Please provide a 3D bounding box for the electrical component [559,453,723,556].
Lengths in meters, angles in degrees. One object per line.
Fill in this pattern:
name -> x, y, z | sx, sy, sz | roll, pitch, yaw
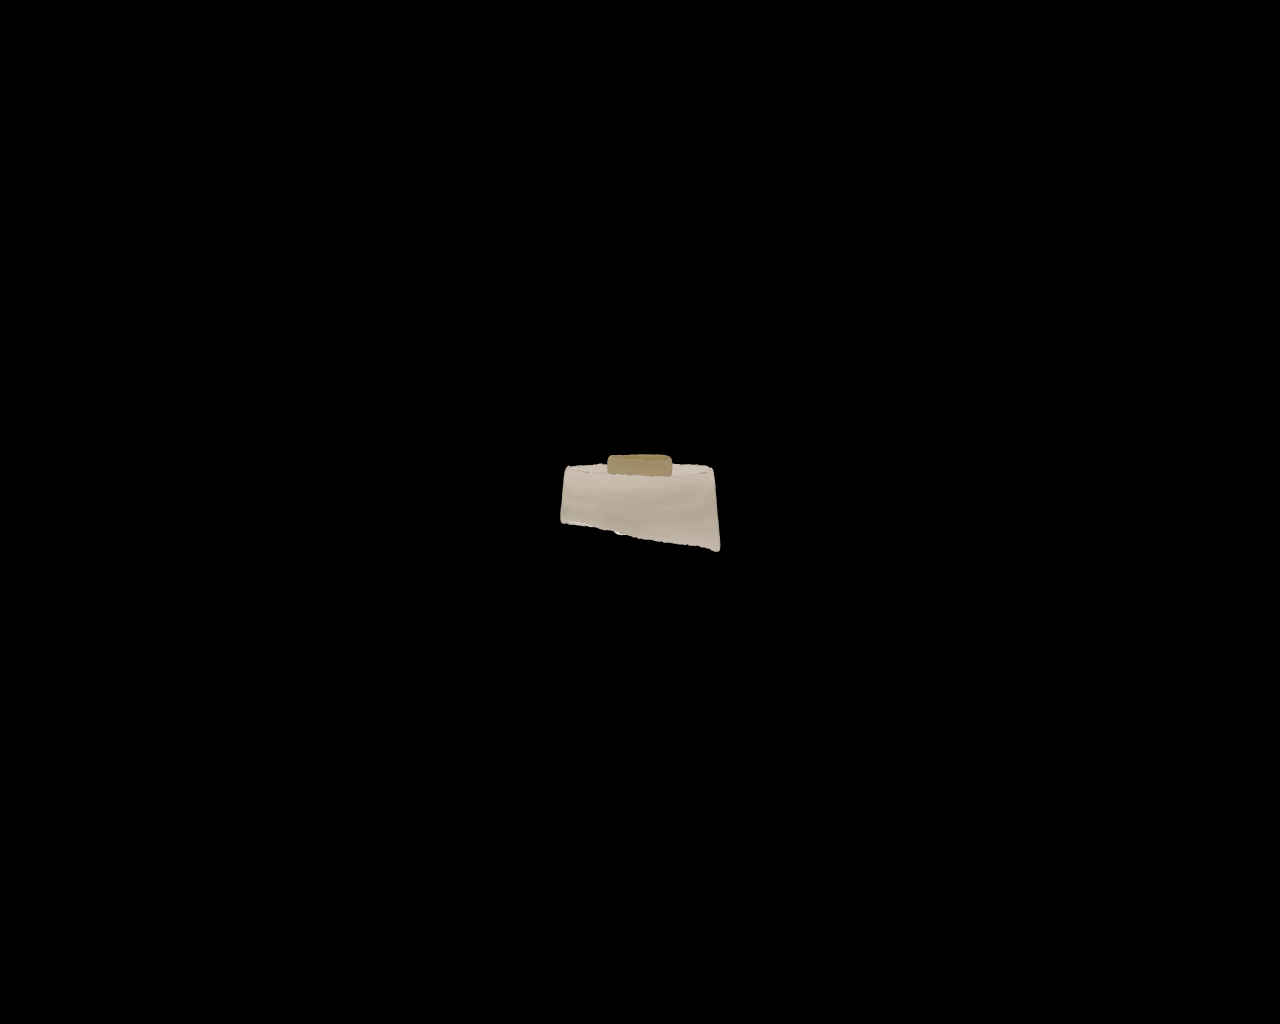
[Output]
electrical component -> 0.001, -0.003, 0.650 | 0.099, 0.064, 0.099 | 0, 7, 0
